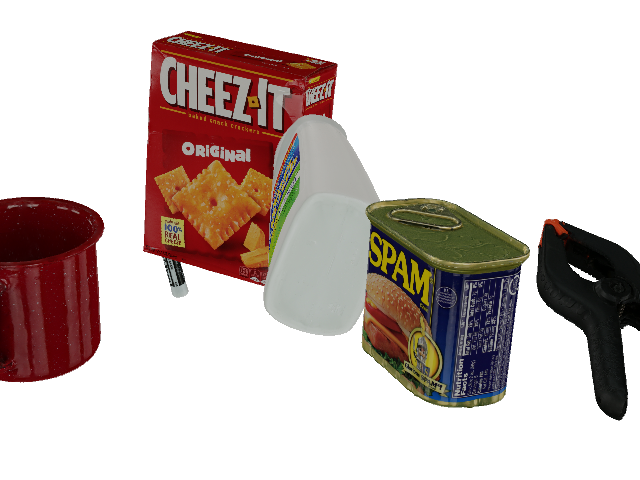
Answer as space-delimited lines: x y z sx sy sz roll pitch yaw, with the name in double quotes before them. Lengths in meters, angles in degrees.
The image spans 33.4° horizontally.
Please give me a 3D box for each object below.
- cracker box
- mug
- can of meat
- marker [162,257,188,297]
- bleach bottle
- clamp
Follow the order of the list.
"cracker box" -0.081 -0.074 1.007 0.164 0.214 0.072 16 26 21
"mug" -0.174 0.035 0.616 0.093 0.081 0.117 4 26 5
"can of meat" 0.063 0.032 0.578 0.057 0.084 0.102 -6 22 -24
"marker" -0.171 0.010 1.203 0.020 0.121 0.020 -8 30 5
"bleach bottle" -0.006 -0.029 0.796 0.068 0.103 0.251 17 18 -12
"clamp" 0.214 0.047 0.741 0.120 0.039 0.171 -3 45 -19
